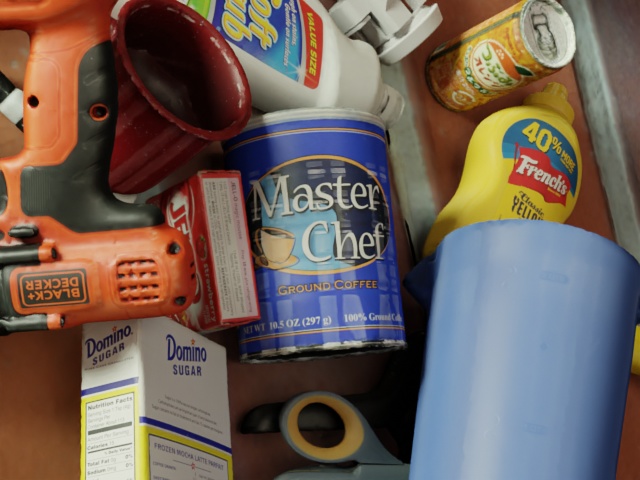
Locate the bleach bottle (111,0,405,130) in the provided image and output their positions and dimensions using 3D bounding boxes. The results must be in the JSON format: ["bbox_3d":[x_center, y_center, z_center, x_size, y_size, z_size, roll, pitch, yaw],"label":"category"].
[{"bbox_3d":[-0.047,-0.142,0.681,0.250,0.068,0.102,25,67,-30],"label":"bleach bottle"}]

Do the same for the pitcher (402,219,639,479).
[{"bbox_3d":[0.126,0.120,0.627,0.144,0.149,0.242,27,61,-27],"label":"pitcher"}]

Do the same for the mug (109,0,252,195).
[{"bbox_3d":[-0.108,-0.085,0.601,0.117,0.082,0.093,39,39,-25],"label":"mug"}]

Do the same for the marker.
[{"bbox_3d":[-0.156,-0.060,0.615,0.121,0.020,0.020,44,59,-18],"label":"marker"}]

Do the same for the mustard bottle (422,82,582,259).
[{"bbox_3d":[0.147,-0.041,0.788,0.096,0.058,0.191,37,61,-22],"label":"mustard bottle"}]

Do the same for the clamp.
[{"bbox_3d":[0.064,0.133,0.707,0.209,0.036,0.164,-32,99,-31],"label":"clamp"}]

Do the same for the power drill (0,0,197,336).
[{"bbox_3d":[-0.159,-0.044,0.525,0.184,0.057,0.188,-4,101,0],"label":"power drill"}]

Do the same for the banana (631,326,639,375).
[{"bbox_3d":[0.201,0.092,0.795,0.197,0.037,0.070,-2,46,-35],"label":"banana"}]

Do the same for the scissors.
[{"bbox_3d":[0.051,0.132,0.669,0.201,0.016,0.096,-7,84,-31],"label":"scissors"}]

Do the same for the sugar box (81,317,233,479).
[{"bbox_3d":[-0.084,0.131,0.563,0.093,0.048,0.176,40,37,-56],"label":"sugar box"}]

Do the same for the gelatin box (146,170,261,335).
[{"bbox_3d":[-0.070,0.010,0.623,0.030,0.073,0.089,-5,82,-34],"label":"gelatin box"}]

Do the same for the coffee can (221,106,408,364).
[{"bbox_3d":[-0.004,0.001,0.651,0.102,0.103,0.140,1,79,-34],"label":"coffee can"}]
